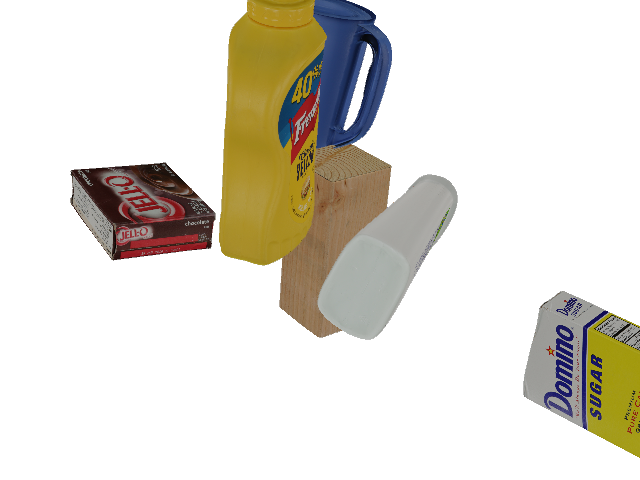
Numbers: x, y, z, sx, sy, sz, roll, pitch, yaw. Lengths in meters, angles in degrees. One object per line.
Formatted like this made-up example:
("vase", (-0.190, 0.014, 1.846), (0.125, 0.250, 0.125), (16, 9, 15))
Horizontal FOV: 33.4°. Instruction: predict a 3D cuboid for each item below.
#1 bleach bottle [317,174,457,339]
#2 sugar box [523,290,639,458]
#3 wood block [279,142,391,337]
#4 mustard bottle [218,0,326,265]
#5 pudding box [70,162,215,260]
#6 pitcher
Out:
("bleach bottle", (0.081, 0.000, 1.043), (0.068, 0.103, 0.250), (32, 28, 8))
("sugar box", (0.249, 0.118, 0.840), (0.176, 0.093, 0.048), (24, 33, 32))
("wood block", (0.015, -0.001, 1.278), (0.090, 0.206, 0.090), (-16, 33, -33))
("mustard bottle", (-0.030, -0.086, 0.685), (0.058, 0.192, 0.096), (15, 35, 15))
("pudding box", (-0.154, -0.027, 0.909), (0.089, 0.039, 0.114), (-6, 28, -31))
("pitcher", (-0.014, -0.169, 1.280), (0.145, 0.243, 0.149), (6, 23, -14))
